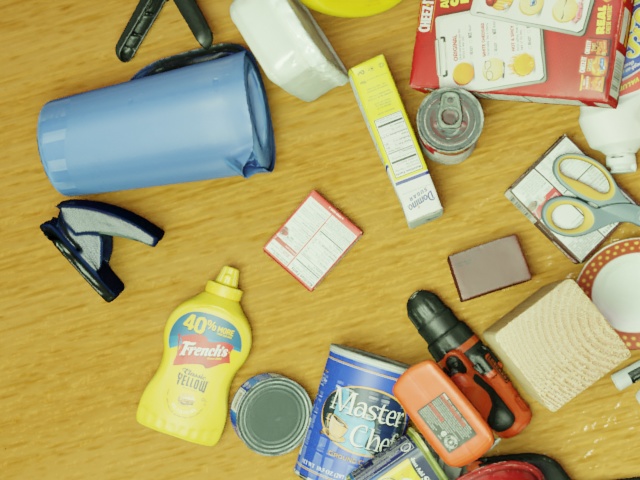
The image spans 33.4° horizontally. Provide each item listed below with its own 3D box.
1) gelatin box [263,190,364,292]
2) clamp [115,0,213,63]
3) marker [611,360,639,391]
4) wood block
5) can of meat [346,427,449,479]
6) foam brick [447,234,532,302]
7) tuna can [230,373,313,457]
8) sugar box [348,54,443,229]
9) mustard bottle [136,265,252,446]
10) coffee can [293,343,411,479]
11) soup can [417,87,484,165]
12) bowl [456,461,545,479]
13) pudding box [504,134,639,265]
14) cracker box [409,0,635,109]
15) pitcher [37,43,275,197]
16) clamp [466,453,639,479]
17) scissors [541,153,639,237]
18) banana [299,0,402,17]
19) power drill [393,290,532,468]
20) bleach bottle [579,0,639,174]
[{"bbox_3d":[-0.008,0.002,1.177,0.073,0.030,0.089,41,91,6],"label":"gelatin box"},{"bbox_3d":[-0.163,-0.280,1.195,0.120,0.039,0.171,6,82,19],"label":"clamp"},{"bbox_3d":[0.367,0.123,1.134,0.121,0.020,0.020,-29,84,3],"label":"marker"},{"bbox_3d":[0.227,0.101,1.056,0.091,0.206,0.090,-38,83,2],"label":"wood block"},{"bbox_3d":[0.086,0.251,1.049,0.084,0.057,0.102,-34,96,-5],"label":"can of meat"},{"bbox_3d":[0.181,0.030,1.144,0.078,0.051,0.053,-18,83,5],"label":"foam brick"},{"bbox_3d":[-0.053,0.187,1.150,0.086,0.034,0.086,-2,96,-19],"label":"tuna can"},{"bbox_3d":[0.083,-0.102,1.143,0.048,0.093,0.176,-24,85,4],"label":"sugar box"},{"bbox_3d":[-0.127,0.121,1.166,0.096,0.058,0.191,19,87,-1],"label":"mustard bottle"},{"bbox_3d":[0.040,0.190,1.122,0.103,0.103,0.140,17,88,7],"label":"coffee can"},{"bbox_3d":[0.137,-0.119,1.133,0.068,0.102,0.068,0,86,6],"label":"soup can"},{"bbox_3d":[0.159,0.286,1.016,0.162,0.162,0.055,-37,44,2],"label":"bowl"},{"bbox_3d":[0.270,-0.043,1.147,0.090,0.039,0.113,-44,86,-1],"label":"pudding box"},{"bbox_3d":[0.213,-0.227,1.114,0.214,0.072,0.164,9,92,27],"label":"cracker box"},{"bbox_3d":[-0.175,-0.127,1.163,0.243,0.149,0.145,-9,100,8],"label":"pitcher"},{"bbox_3d":[0.250,0.275,1.109,0.210,0.036,0.164,36,87,-9],"label":"clamp"},{"bbox_3d":[0.318,-0.012,1.114,0.202,0.016,0.096,38,91,3],"label":"scissors"},{"bbox_3d":[0.027,-0.269,1.141,0.037,0.197,0.070,51,132,28],"label":"banana"},{"bbox_3d":[0.134,0.138,1.076,0.057,0.187,0.184,-42,83,21],"label":"power drill"},{"bbox_3d":[0.324,-0.197,1.139,0.102,0.068,0.251,-3,88,10],"label":"bleach bottle"}]
